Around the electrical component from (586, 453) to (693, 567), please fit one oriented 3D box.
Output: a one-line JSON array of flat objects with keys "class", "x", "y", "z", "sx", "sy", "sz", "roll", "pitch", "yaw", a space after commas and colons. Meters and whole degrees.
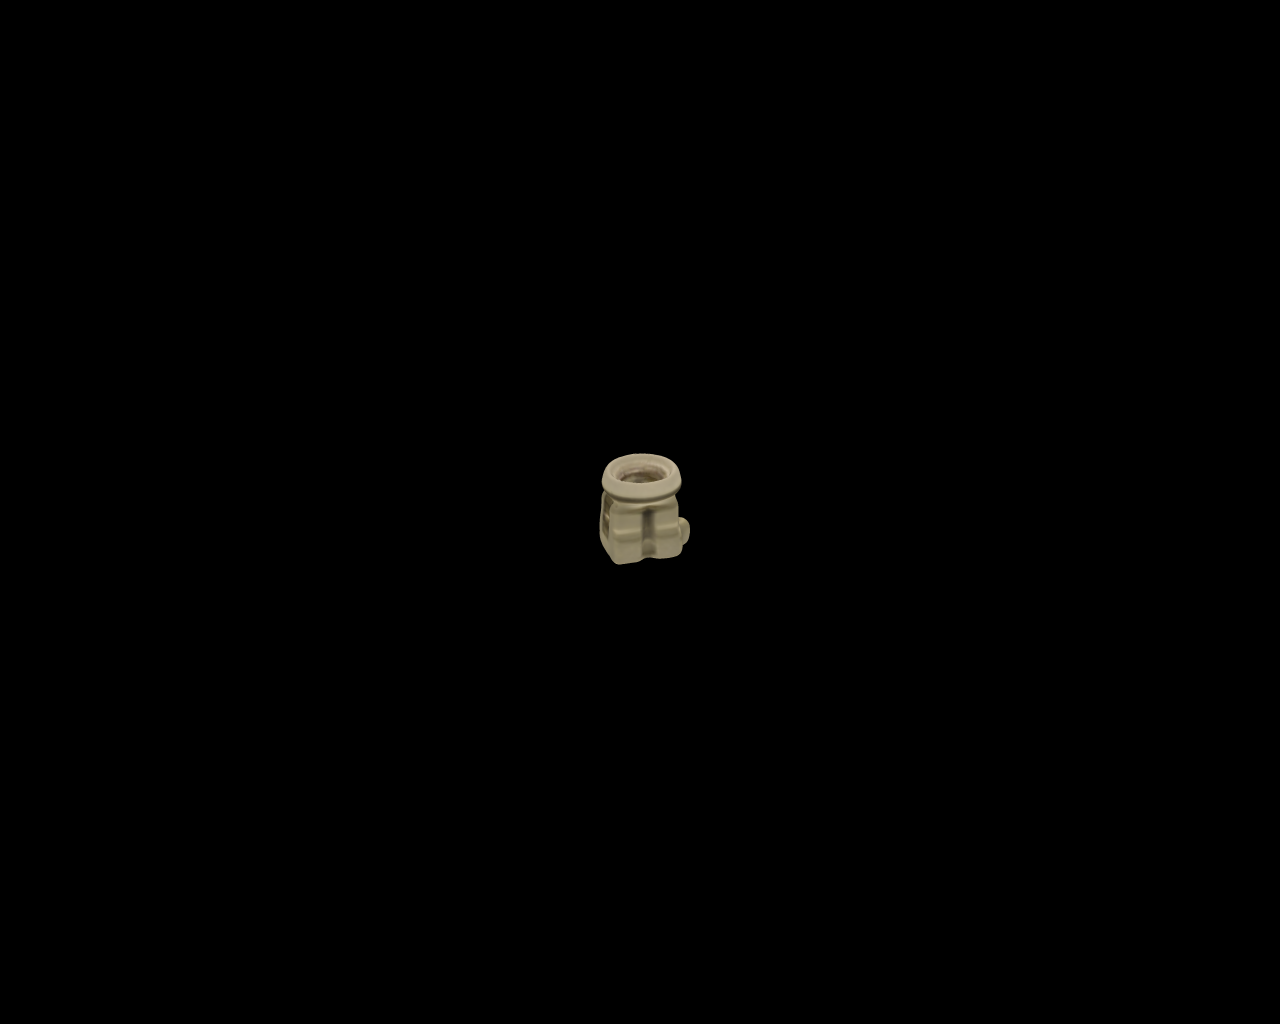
[{"class": "electrical component", "x": 0.001, "y": -0.003, "z": 0.650, "sx": 0.066, "sy": 0.055, "sz": 0.048, "roll": -8, "pitch": 28, "yaw": -16}]
